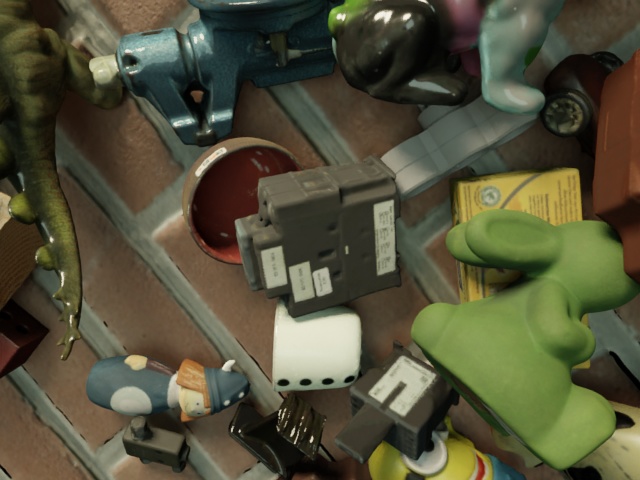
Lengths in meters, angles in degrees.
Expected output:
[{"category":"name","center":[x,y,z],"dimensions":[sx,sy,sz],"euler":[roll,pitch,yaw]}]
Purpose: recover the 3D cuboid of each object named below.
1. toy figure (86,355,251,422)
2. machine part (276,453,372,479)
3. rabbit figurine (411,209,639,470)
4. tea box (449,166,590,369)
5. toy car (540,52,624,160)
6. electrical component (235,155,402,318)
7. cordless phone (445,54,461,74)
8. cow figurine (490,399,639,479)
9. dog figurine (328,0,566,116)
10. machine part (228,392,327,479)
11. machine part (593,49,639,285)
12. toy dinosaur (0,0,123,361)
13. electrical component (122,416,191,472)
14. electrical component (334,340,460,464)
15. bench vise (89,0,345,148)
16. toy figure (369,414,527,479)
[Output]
[{"category":"toy figure","center":[-0.148,0.147,0.530],"dimensions":[0.155,0.064,0.058],"euler":[4,56,6]},{"category":"machine part","center":[0.009,0.302,0.538],"dimensions":[0.179,0.056,0.179],"euler":[1,99,5]},{"category":"rabbit figurine","center":[0.158,0.046,0.400],"dimensions":[0.170,0.121,0.159],"euler":[-44,85,-7]},{"category":"tea box","center":[0.172,0.025,0.470],"dimensions":[0.098,0.068,0.169],"euler":[-5,98,7]},{"category":"toy car","center":[0.257,-0.065,0.443],"dimensions":[0.202,0.089,0.053],"euler":[49,145,-5]},{"category":"electrical component","center":[-0.001,-0.001,0.455],"dimensions":[0.134,0.058,0.114],"euler":[-13,120,-13]},{"category":"cordless phone","center":[0.166,-0.210,0.438],"dimensions":[0.147,0.089,0.184],"euler":[25,112,1]},{"category":"cow figurine","center":[0.244,0.172,0.458],"dimensions":[0.195,0.085,0.127],"euler":[-1,102,32]},{"category":"dog figurine","center":[0.108,-0.205,0.350],"dimensions":[0.192,0.108,0.219],"euler":[6,124,-1]},{"category":"machine part","center":[-0.042,0.183,0.502],"dimensions":[0.084,0.039,0.139],"euler":[49,141,2]},{"category":"machine part","center":[0.297,-0.041,0.375],"dimensions":[0.201,0.087,0.201],"euler":[29,61,-16]},{"category":"toy dinosaur","center":[-0.258,-0.142,0.422],"dimensions":[0.105,0.198,0.471],"euler":[-23,94,12]},{"category":"electrical component","center":[-0.161,0.204,0.534],"dimensions":[0.063,0.021,0.094],"euler":[14,137,3]},{"category":"electrical component","center":[0.064,0.150,0.466],"dimensions":[0.075,0.119,0.047],"euler":[22,138,31]},{"category":"bench vise","center":[-0.083,-0.201,0.413],"dimensions":[0.224,0.129,0.240],"euler":[-7,130,0]},{"category":"toy figure","center":[0.131,0.233,0.502],"dimensions":[0.180,0.082,0.089],"euler":[34,100,-3]}]
